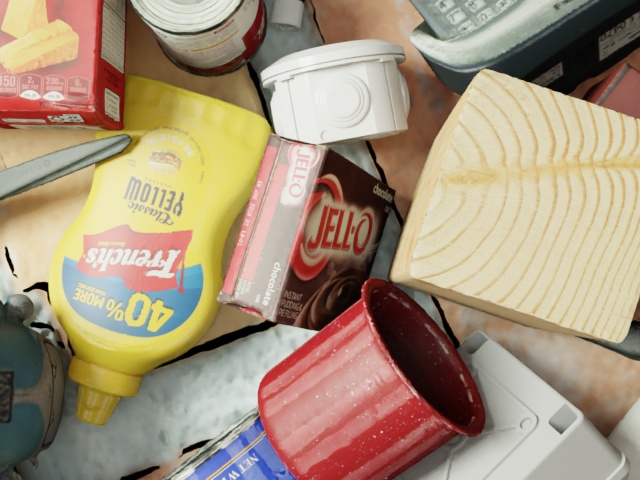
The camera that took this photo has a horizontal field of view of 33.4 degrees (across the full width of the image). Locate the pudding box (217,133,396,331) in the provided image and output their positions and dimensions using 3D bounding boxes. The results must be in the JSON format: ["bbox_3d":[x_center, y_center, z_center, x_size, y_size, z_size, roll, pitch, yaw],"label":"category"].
[{"bbox_3d":[-0.004,0.001,0.569,0.039,0.113,0.090,18,88,22],"label":"pudding box"}]

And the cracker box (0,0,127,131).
[{"bbox_3d":[-0.183,-0.166,0.545,0.164,0.072,0.214,2,90,1],"label":"cracker box"}]

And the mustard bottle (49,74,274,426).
[{"bbox_3d":[-0.099,0.010,0.599,0.096,0.058,0.191,18,88,4],"label":"mustard bottle"}]

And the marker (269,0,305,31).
[{"bbox_3d":[-0.011,-0.184,0.624,0.020,0.020,0.121,9,88,2],"label":"marker"}]

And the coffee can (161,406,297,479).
[{"bbox_3d":[-0.020,0.168,0.568,0.103,0.103,0.140,-37,87,-1],"label":"coffee can"}]

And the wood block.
[{"bbox_3d":[0.092,-0.009,0.521,0.091,0.206,0.090,19,88,2],"label":"wood block"}]

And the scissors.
[{"bbox_3d":[-0.196,-0.006,0.601,0.202,0.016,0.096,-2,96,15],"label":"scissors"}]

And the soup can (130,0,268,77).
[{"bbox_3d":[-0.066,-0.133,0.582,0.068,0.102,0.068,0,87,1],"label":"soup can"}]

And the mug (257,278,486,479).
[{"bbox_3d":[0.023,0.075,0.549,0.082,0.117,0.093,-39,108,19],"label":"mug"}]

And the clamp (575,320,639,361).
[{"bbox_3d":[0.203,0.010,0.567,0.172,0.039,0.120,-9,75,30],"label":"clamp"}]

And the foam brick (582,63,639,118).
[{"bbox_3d":[0.164,-0.056,0.586,0.051,0.078,0.053,36,90,2],"label":"foam brick"}]

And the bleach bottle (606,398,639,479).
[{"bbox_3d":[0.137,0.174,0.564,0.068,0.102,0.251,35,88,19],"label":"bleach bottle"}]
